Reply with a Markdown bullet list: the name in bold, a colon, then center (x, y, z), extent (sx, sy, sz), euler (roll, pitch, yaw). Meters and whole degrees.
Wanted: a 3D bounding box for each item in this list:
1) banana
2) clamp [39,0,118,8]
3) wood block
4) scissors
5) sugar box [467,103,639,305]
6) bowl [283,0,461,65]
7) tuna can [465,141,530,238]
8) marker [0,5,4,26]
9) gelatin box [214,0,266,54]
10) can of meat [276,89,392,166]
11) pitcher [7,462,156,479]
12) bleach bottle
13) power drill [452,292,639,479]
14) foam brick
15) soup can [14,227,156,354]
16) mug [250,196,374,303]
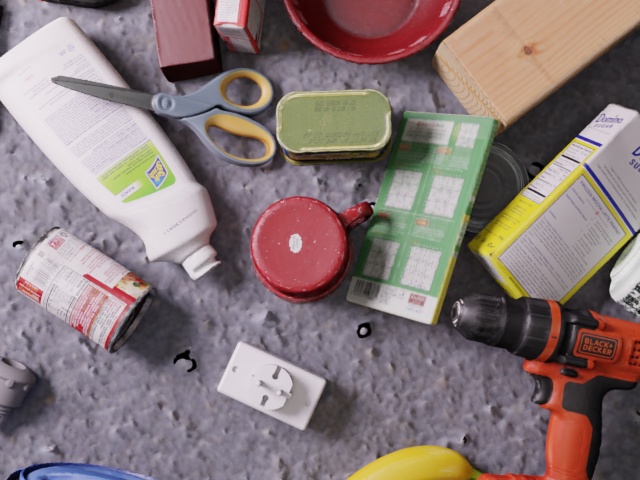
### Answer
- **banana**: center (0.050, 0.228, 0.917), extent (0.198, 0.037, 0.069), euler (-27, 86, -1)
- **clamp**: center (-0.182, -0.269, 0.958), extent (0.171, 0.039, 0.120), euler (-18, 80, -7)
- **wood block**: center (0.208, -0.189, 0.919), extent (0.206, 0.090, 0.091), euler (-37, 87, -2)
- **scissors**: center (-0.121, -0.131, 0.922), extent (0.201, 0.016, 0.096), euler (27, 72, -20)
- **sugar box**: center (0.219, -0.023, 0.912), extent (0.176, 0.048, 0.093), euler (-45, 119, -5)
- **bowl**: center (0.045, -0.228, 0.941), extent (0.162, 0.055, 0.162), euler (0, 86, 1)
- **tuna can**: center (0.140, -0.045, 0.937), extent (0.086, 0.034, 0.086), euler (0, 86, 1)
- **marker**: center (-0.299, -0.158, 0.961), extent (0.020, 0.020, 0.121), euler (4, 86, 1)
- **gelatin box**: center (-0.068, -0.208, 0.925), extent (0.030, 0.089, 0.073), euler (6, 86, 5)
- **can of meat**: center (0.012, -0.097, 0.918), extent (0.102, 0.084, 0.057), euler (-2, 89, 2)
- **pitcher**: center (-0.210, 0.310, 0.880), extent (0.145, 0.149, 0.243), euler (12, 89, -13)
- **bleach bottle**: center (-0.179, -0.067, 0.931), extent (0.102, 0.068, 0.251), euler (-37, 88, -3)
- **power drill**: center (0.180, 0.142, 0.885), extent (0.184, 0.057, 0.188), euler (12, 97, -10)
- **foam brick**: center (-0.118, -0.186, 0.943), extent (0.051, 0.053, 0.078), euler (-8, 86, 0)
- **soup can**: center (-0.202, 0.043, 0.920), extent (0.102, 0.068, 0.068), euler (33, 87, 4)
- **mug**: center (-0.006, 0.001, 0.912), extent (0.117, 0.081, 0.093), euler (-28, 86, -1)
